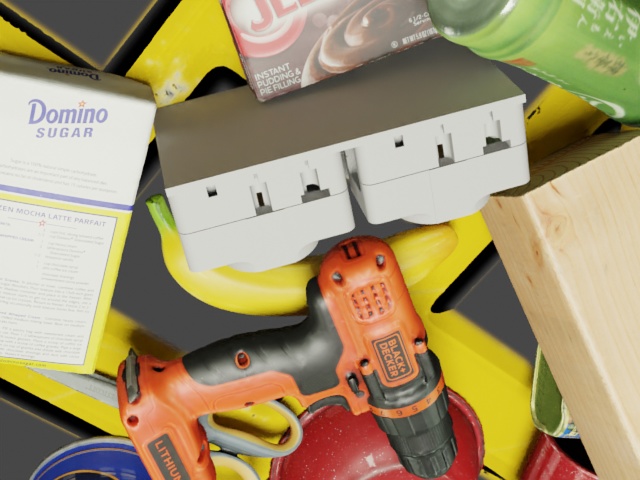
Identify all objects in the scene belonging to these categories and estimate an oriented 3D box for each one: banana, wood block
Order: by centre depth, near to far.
[{"bbox_3d":[0.183,0.047,0.642,0.090,0.090,0.206,-26,97,-8],"label":"wood block"},{"bbox_3d":[-0.012,0.016,0.659,0.197,0.037,0.070,5,119,-15],"label":"banana"}]

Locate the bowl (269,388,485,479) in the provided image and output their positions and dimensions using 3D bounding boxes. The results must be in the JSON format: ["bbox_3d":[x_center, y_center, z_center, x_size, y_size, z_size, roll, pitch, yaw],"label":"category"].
[{"bbox_3d":[0.047,0.177,0.752,0.162,0.055,0.162,-5,119,-10],"label":"bowl"}]

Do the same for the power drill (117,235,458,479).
[{"bbox_3d":[-0.016,0.102,0.655,0.187,0.057,0.184,-22,119,-1],"label":"power drill"}]

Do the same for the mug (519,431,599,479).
[{"bbox_3d":[0.197,0.168,0.770,0.117,0.093,0.082,-15,132,-42],"label":"mug"}]

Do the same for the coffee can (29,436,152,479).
[{"bbox_3d":[-0.137,0.208,0.676,0.102,0.140,0.103,-6,119,-10],"label":"coffee can"}]

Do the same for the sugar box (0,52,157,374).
[{"bbox_3d":[-0.157,-0.012,0.607,0.093,0.048,0.176,10,112,-18],"label":"sugar box"}]

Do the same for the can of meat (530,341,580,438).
[{"bbox_3d":[0.194,0.085,0.722,0.084,0.057,0.102,6,94,-12],"label":"can of meat"}]

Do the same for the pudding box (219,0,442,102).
[{"bbox_3d":[0.002,-0.137,0.576,0.113,0.039,0.090,-21,120,-2],"label":"pudding box"}]

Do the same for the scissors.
[{"bbox_3d":[-0.109,0.130,0.694,0.201,0.016,0.096,11,88,-19],"label":"scissors"}]
